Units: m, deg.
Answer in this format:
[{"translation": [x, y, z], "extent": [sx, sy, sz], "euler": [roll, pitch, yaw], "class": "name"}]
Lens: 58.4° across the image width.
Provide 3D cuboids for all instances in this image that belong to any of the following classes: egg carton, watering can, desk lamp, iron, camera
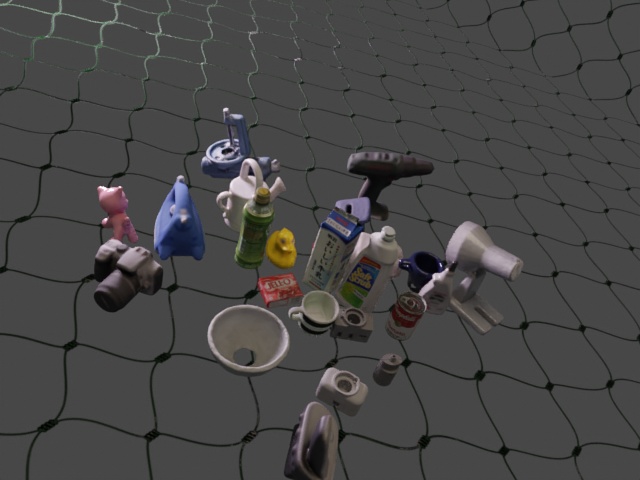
[{"translation": [0.139, 0.043, 1.474], "extent": [0.150, 0.069, 0.107], "euler": [16, 41, -3], "class": "egg carton"}, {"translation": [-0.172, -0.120, 1.441], "extent": [0.100, 0.194, 0.173], "euler": [37, 45, 20], "class": "watering can"}, {"translation": [0.394, 0.087, 1.411], "extent": [0.118, 0.213, 0.202], "euler": [-25, 57, -38], "class": "desk lamp"}, {"translation": [-0.334, -0.072, 1.370], "extent": [0.119, 0.141, 0.258], "euler": [1, 44, -19], "class": "iron"}, {"translation": [-0.424, 0.075, 1.210], "extent": [0.143, 0.101, 0.137], "euler": [25, 42, 7], "class": "camera"}]

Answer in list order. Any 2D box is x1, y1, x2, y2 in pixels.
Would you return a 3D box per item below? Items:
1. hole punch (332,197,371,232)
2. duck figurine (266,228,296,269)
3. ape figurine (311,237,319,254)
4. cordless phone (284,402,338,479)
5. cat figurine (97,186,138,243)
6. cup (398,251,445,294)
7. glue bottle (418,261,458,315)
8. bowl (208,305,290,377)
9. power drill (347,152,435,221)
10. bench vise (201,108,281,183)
[{"translation": [0.083, -0.065, 1.553], "extent": [0.101, 0.091, 0.108], "euler": [12, 42, -8], "class": "hole punch"}, {"translation": [-0.091, 0.008, 1.414], "extent": [0.078, 0.086, 0.104], "euler": [-4, 46, -24], "class": "duck figurine"}, {"translation": [0.013, 0.005, 1.451], "extent": [0.076, 0.092, 0.078], "euler": [38, 45, 21], "class": "ape figurine"}, {"translation": [0.004, 0.343, 1.015], "extent": [0.094, 0.185, 0.147], "euler": [14, 42, -5], "class": "cordless phone"}, {"translation": [-0.471, -0.068, 1.333], "extent": [0.067, 0.118, 0.127], "euler": [-17, 52, -33], "class": "cat figurine"}, {"translation": [0.244, 0.088, 1.444], "extent": [0.118, 0.095, 0.091], "euler": [9, 42, -11], "class": "cup"}, {"translation": [0.292, 0.111, 1.378], "extent": [0.078, 0.173, 0.037], "euler": [13, 42, -6], "class": "glue bottle"}, {"translation": [-0.150, 0.219, 1.175], "extent": [0.167, 0.075, 0.167], "euler": [10, 42, -9], "class": "bowl"}, {"translation": [0.178, -0.157, 1.597], "extent": [0.230, 0.208, 0.075], "euler": [12, 42, -7], "class": "power drill"}, {"translation": [-0.207, -0.249, 1.547], "extent": [0.208, 0.220, 0.121], "euler": [3, 44, -17], "class": "bench vise"}]
